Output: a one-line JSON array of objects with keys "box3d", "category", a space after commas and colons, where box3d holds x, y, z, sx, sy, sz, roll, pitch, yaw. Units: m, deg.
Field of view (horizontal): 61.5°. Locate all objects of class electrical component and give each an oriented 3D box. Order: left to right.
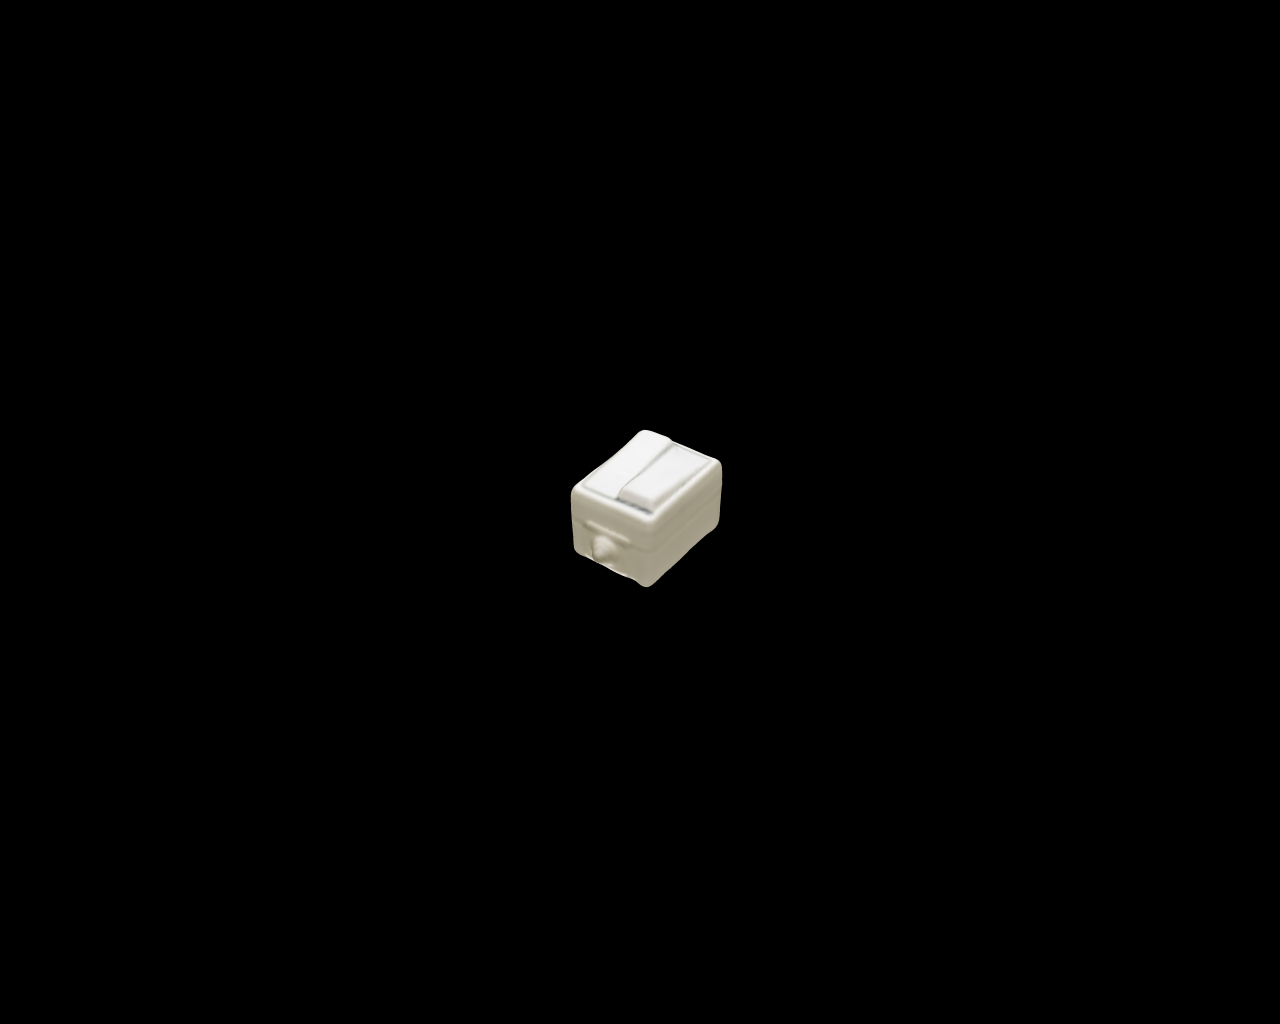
[{"box3d": [0.001, -0.003, 0.650, 0.062, 0.061, 0.096, 25, 45, 28], "category": "electrical component"}]
